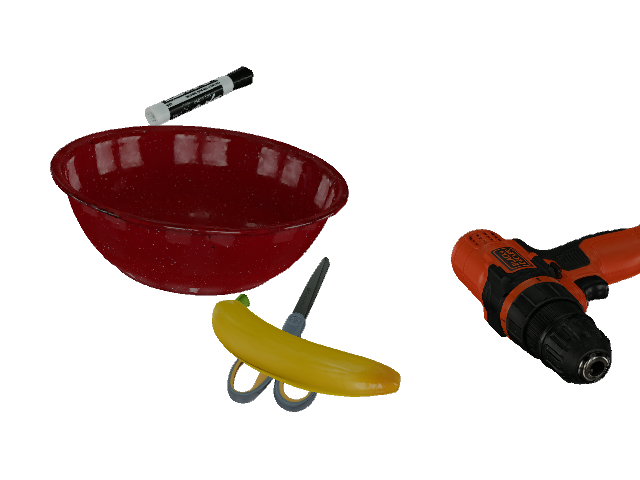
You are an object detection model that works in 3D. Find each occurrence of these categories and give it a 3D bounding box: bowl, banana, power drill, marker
[{"bbox_3d":[-0.068,-0.013,0.590,0.162,0.055,0.162,7,22,-3],"label":"bowl"},{"bbox_3d":[-0.028,0.082,0.841,0.069,0.037,0.198,-26,35,-34],"label":"banana"},{"bbox_3d":[0.208,0.031,0.760,0.187,0.057,0.184,-10,28,-15],"label":"power drill"},{"bbox_3d":[-0.110,-0.136,0.996,0.120,0.020,0.020,-31,18,-34],"label":"marker"}]

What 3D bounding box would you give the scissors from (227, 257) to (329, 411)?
[{"bbox_3d":[-0.013,0.097,1.070,0.096,0.016,0.201,28,52,23],"label":"scissors"}]
